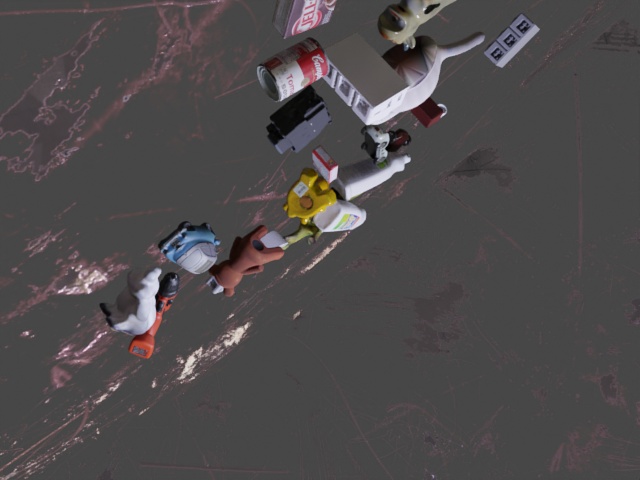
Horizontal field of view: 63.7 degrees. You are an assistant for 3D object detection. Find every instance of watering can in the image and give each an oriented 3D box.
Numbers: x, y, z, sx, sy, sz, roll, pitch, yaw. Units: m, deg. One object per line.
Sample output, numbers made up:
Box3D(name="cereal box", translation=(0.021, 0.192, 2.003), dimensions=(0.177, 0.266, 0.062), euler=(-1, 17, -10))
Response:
Box3D(name="watering can", translation=(0.237, -0.398, 1.182), dimensions=(0.346, 0.105, 0.223), euler=(-40, 167, 7))

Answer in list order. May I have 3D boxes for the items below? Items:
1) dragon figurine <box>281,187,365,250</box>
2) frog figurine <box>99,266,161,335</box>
Box3D(name="dragon figurine", translation=(0.005, -0.087, 1.734), dimensions=(0.413, 0.122, 0.242), euler=(-34, -175, -14))
Box3D(name="frog figurine", translation=(-0.408, 0.131, 1.176), dimensions=(0.160, 0.121, 0.138), euler=(-47, -159, -4))
